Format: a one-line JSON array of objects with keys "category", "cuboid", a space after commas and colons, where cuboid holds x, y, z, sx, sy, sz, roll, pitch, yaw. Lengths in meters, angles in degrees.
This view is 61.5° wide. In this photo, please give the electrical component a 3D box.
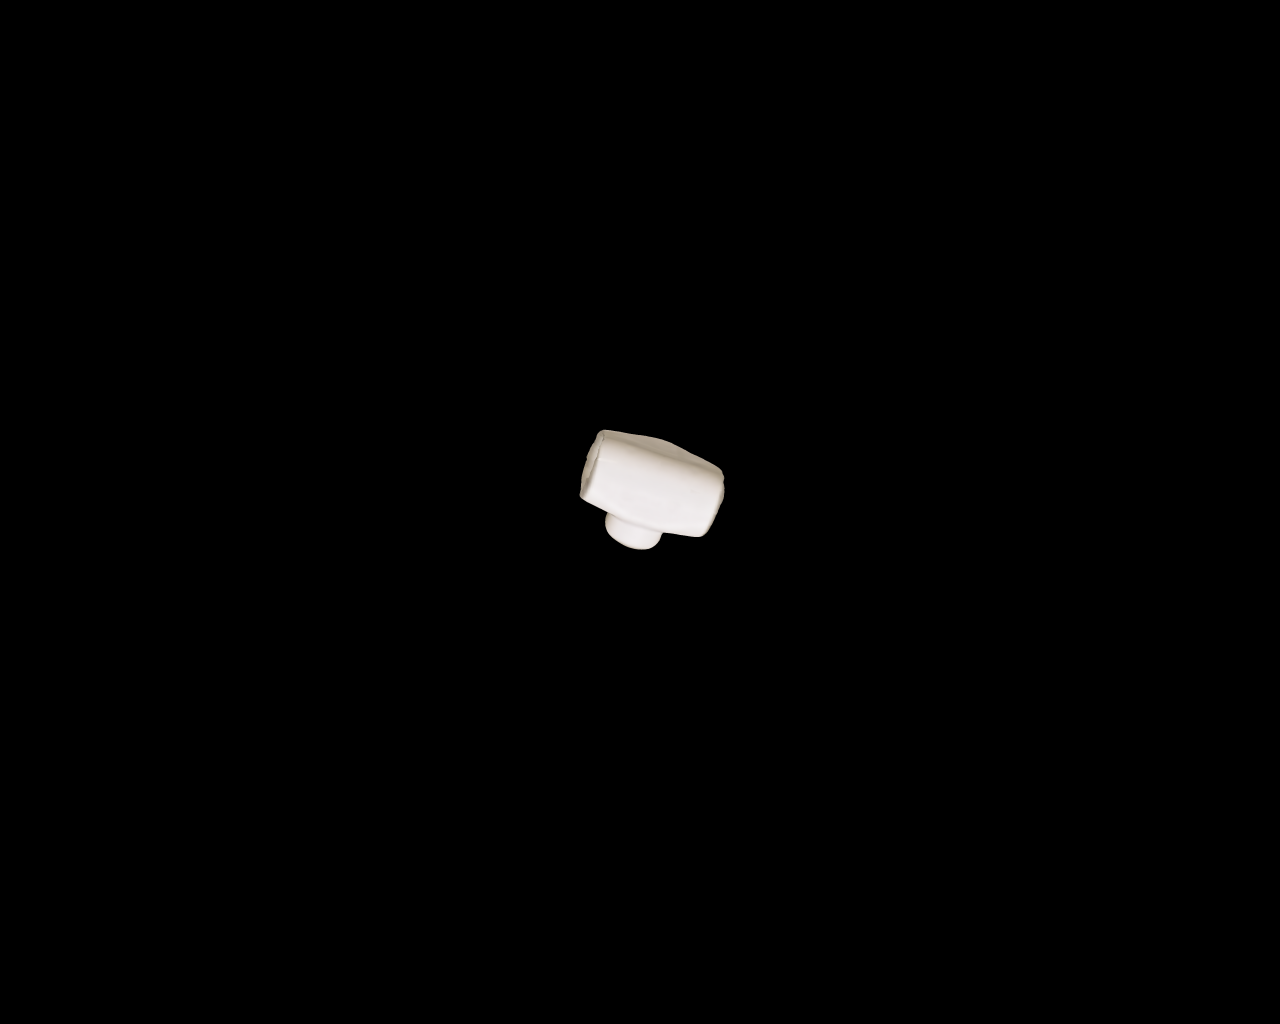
[{"category": "electrical component", "cuboid": [0.001, -0.003, 0.650, 0.077, 0.079, 0.044, 18, 29, -10]}]
